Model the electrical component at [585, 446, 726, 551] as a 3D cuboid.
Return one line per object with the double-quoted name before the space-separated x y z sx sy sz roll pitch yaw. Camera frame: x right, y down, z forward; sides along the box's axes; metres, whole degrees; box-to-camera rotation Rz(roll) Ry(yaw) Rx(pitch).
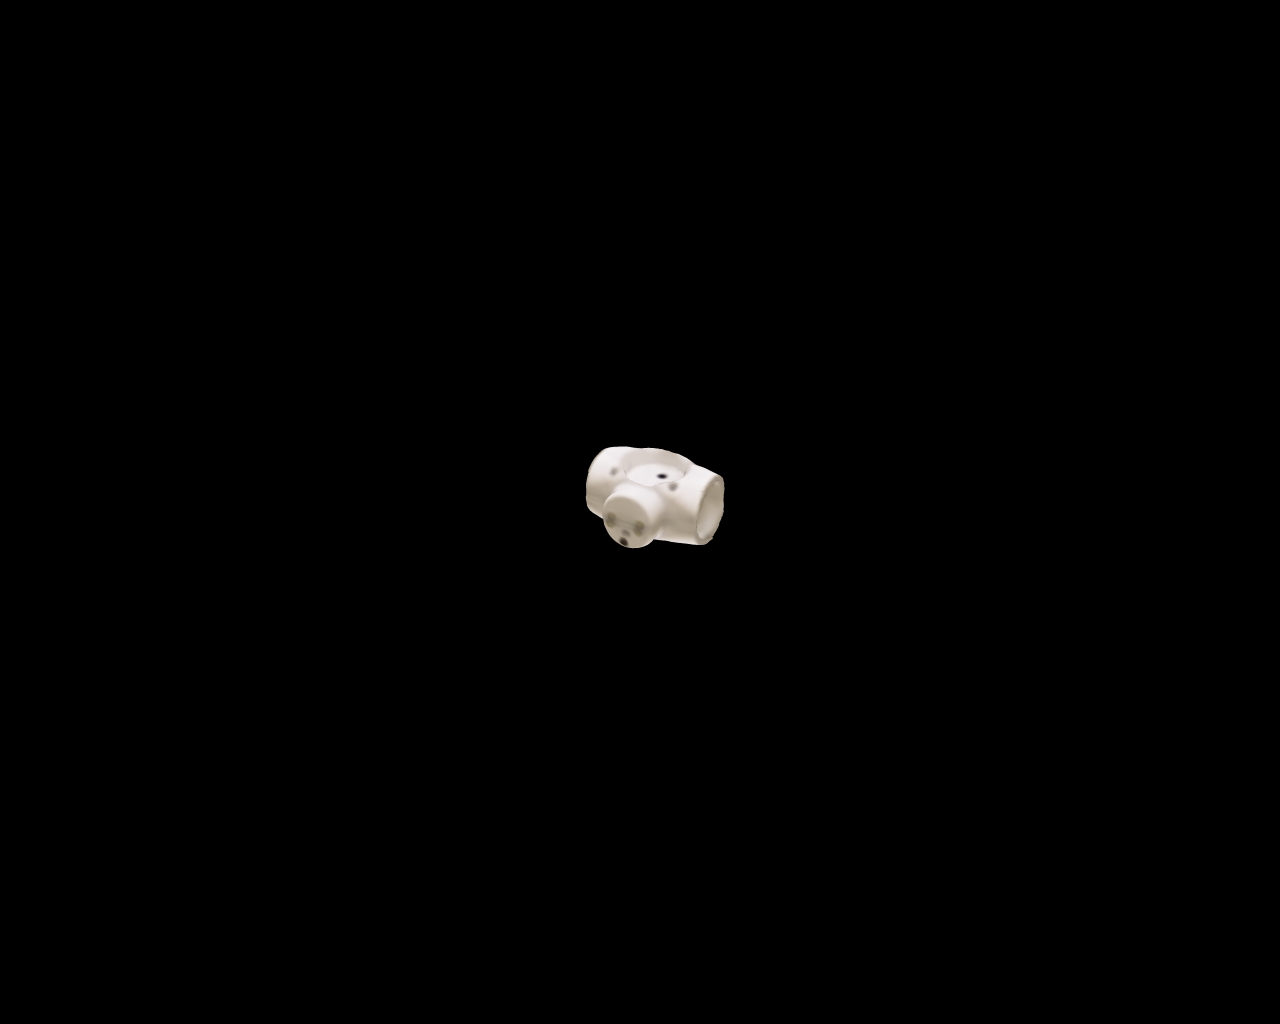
"electrical component" 0.001 -0.003 0.650 0.077 0.044 0.079 17 36 24
